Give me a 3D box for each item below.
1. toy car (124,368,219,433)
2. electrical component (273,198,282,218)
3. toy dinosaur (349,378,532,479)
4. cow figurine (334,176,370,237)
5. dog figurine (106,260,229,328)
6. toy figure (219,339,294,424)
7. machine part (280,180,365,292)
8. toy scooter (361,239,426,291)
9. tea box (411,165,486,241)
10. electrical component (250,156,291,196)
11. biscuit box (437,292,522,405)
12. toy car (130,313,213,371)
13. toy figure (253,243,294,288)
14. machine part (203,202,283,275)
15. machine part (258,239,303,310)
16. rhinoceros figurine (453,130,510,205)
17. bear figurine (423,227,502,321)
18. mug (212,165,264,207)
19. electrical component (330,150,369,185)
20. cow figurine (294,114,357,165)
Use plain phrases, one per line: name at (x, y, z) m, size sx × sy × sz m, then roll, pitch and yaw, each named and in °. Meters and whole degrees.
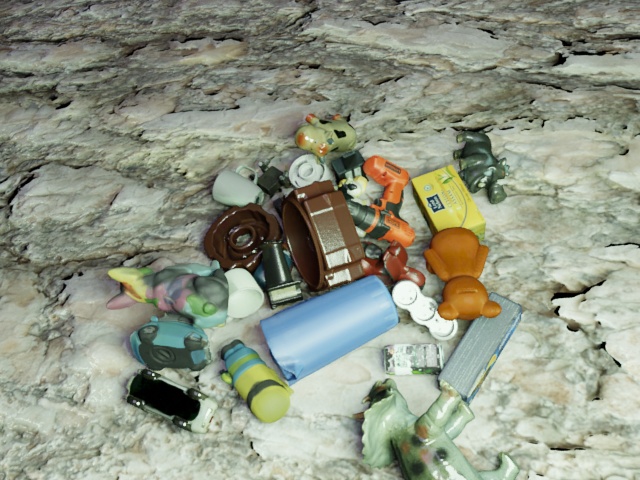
toy car at (-0.290, 0.307, 1.031) m, size 0.202 × 0.056 × 0.073 m, roll 14°, pitch 67°, yaw 24°
electrical component at (-0.083, -0.065, 1.223) m, size 0.021 × 0.063 × 0.094 m, roll -36°, pitch 54°, yaw -10°
toy dinosaur at (0.202, 0.365, 0.830) m, size 0.192 × 0.131 × 0.405 m, roll -40°, pitch 60°, yaw 1°
cow figurine at (0.055, -0.079, 1.168) m, size 0.068 × 0.098 × 0.167 m, roll -35°, pitch 38°, yaw 45°
dog figurine at (-0.301, 0.105, 1.053) m, size 0.219 × 0.108 × 0.192 m, roll 1°, pitch 19°, yaw -22°
toy figure at (-0.126, 0.261, 0.996) m, size 0.082 × 0.089 × 0.180 m, roll -46°, pitch 59°, yaw 4°
machine part at (-0.002, -0.003, 1.049) m, size 0.087 × 0.201 × 0.201 m, roll -18°, pitch 86°, yaw -20°
toy scooter at (0.118, 0.040, 1.056) m, size 0.184 × 0.135 × 0.075 m, roll 18°, pitch 65°, yaw 26°
tea box at (0.268, -0.066, 1.129) m, size 0.098 × 0.068 × 0.170 m, roll -21°, pitch 55°, yaw 0°
electrical component at (-0.118, -0.155, 1.306) m, size 0.078 × 0.045 × 0.102 m, roll -38°, pitch 56°, yaw -14°
biscuit box at (0.286, 0.190, 0.954) m, size 0.063 × 0.059 × 0.202 m, roll 28°, pitch 68°, yaw 30°
toy car at (-0.290, 0.196, 1.080) m, size 0.162 × 0.109 × 0.103 m, roll 1°, pitch 38°, yaw 6°
toy figure at (-0.075, 0.040, 1.154) m, size 0.154 × 0.064 × 0.058 m, roll -42°, pitch 20°, yaw -20°
machine part at (-0.169, 0.001, 1.207) m, size 0.179 × 0.056 × 0.179 m, roll -8°, pitch 56°, yaw 11°
machine part at (-0.084, 0.066, 1.095) m, size 0.084 × 0.039 × 0.139 m, roll -18°, pitch 86°, yaw -1°
rhinoceros figurine at (0.353, -0.157, 1.172) m, size 0.112 × 0.073 × 0.190 m, roll -4°, pitch 53°, yaw -1°
bear figurine at (0.262, 0.077, 0.993) m, size 0.120 × 0.131 × 0.196 m, roll -10°, pitch 55°, yaw 8°
mug at (-0.184, -0.121, 1.283) m, size 0.107 × 0.080 × 0.109 m, roll 25°, pitch 69°, yaw 18°
electrical component at (0.065, -0.167, 1.220) m, size 0.075 × 0.119 × 0.048 m, roll -27°, pitch 55°, yaw -1°
cow figurine at (0.014, -0.237, 1.259) m, size 0.127 × 0.085 × 0.195 m, roll 42°, pitch 32°, yaw 27°
